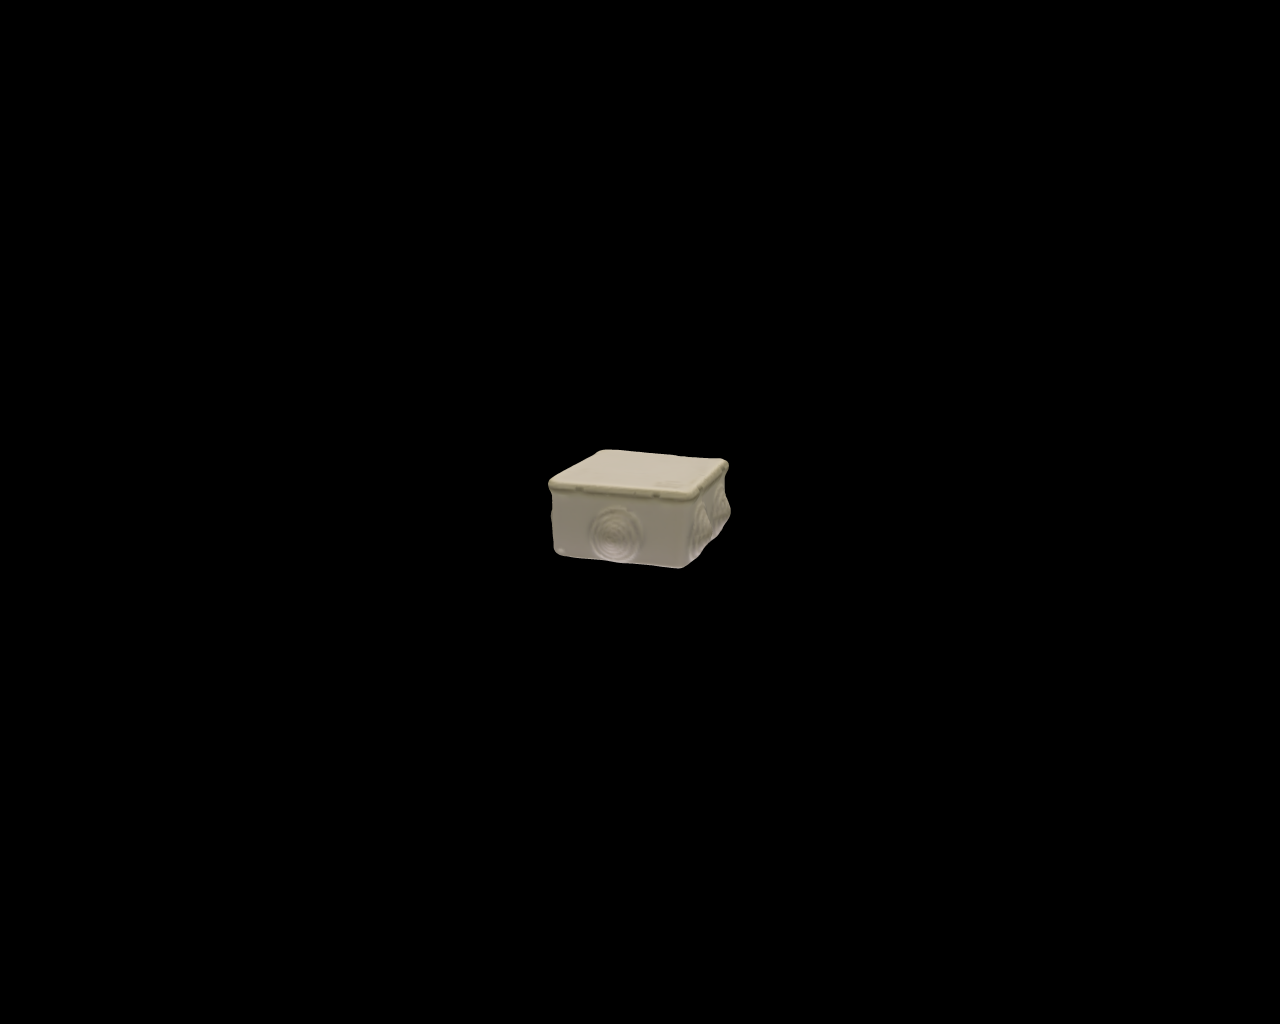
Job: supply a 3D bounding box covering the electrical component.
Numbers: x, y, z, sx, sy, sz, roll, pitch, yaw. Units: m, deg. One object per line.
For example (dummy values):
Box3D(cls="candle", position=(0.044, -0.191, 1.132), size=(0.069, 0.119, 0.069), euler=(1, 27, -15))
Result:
Box3D(cls="electrical component", position=(0.001, -0.003, 0.650), size=(0.100, 0.048, 0.100), euler=(6, 17, 19))
